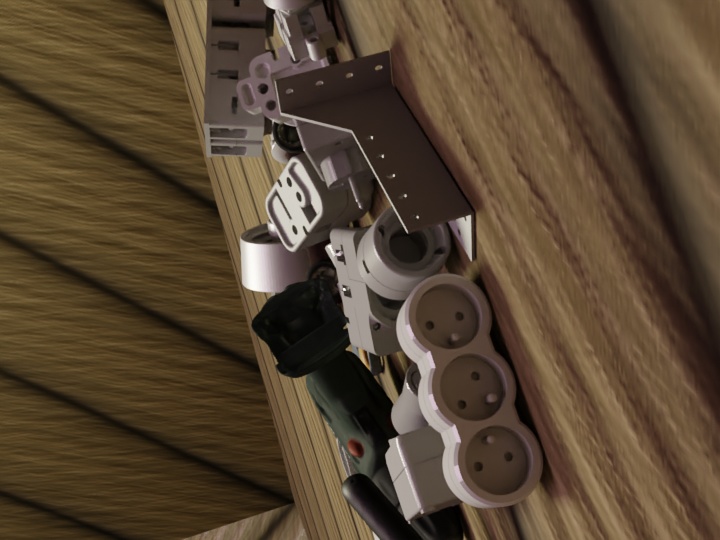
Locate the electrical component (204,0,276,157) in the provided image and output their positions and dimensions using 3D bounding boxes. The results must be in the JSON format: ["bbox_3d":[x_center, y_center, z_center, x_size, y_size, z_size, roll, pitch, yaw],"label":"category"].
[{"bbox_3d":[-0.108,-0.206,0.981,0.105,0.060,0.186,124,146,-78],"label":"electrical component"}]

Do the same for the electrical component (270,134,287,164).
[{"bbox_3d":[-0.068,-0.138,1.056,0.048,0.048,0.062,89,168,-59],"label":"electrical component"}]

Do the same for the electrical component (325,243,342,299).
[{"bbox_3d":[0.000,0.000,0.897,0.045,0.045,0.055,135,117,-79],"label":"electrical component"}]

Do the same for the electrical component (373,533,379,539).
[{"bbox_3d":[0.050,0.257,1.011,0.109,0.056,0.108,-148,42,-76],"label":"electrical component"}]

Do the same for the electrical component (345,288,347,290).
[{"bbox_3d":[0.015,0.009,0.827,0.055,0.048,0.066,-172,66,-71],"label":"electrical component"}]

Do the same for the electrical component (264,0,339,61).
[{"bbox_3d":[-0.046,-0.199,0.823,0.066,0.048,0.055,-117,6,-46],"label":"electrical component"}]

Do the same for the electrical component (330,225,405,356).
[{"bbox_3d":[0.018,0.011,0.763,0.056,0.050,0.089,-168,65,-68],"label":"electrical component"}]

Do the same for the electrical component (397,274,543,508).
[{"bbox_3d":[0.061,0.076,0.650,0.073,0.052,0.138,112,141,-75],"label":"electrical component"}]

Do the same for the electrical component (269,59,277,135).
[{"bbox_3d":[-0.092,-0.189,1.103,0.077,0.043,0.079,-117,15,-46],"label":"electrical component"}]

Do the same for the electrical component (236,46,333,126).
[{"bbox_3d":[-0.055,-0.150,0.885,0.057,0.078,0.058,10,-118,-77],"label":"electrical component"}]

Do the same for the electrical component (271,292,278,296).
[{"bbox_3d":[-0.060,0.019,1.197,0.063,0.078,0.121,42,165,7],"label":"electrical component"}]

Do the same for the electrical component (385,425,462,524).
[{"bbox_3d":[0.056,0.137,0.757,0.096,0.062,0.061,103,149,-71],"label":"electrical component"}]

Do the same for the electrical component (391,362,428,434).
[{"bbox_3d":[0.048,0.095,0.797,0.065,0.044,0.044,97,155,-55],"label":"electrical component"}]

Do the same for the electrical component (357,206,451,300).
[{"bbox_3d":[0.029,-0.013,0.685,0.047,0.055,0.055,121,132,-72],"label":"electrical component"}]

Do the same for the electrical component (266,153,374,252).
[{"bbox_3d":[-0.030,-0.061,0.877,0.053,0.059,0.095,61,151,11],"label":"electrical component"}]

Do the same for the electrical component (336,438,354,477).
[{"bbox_3d":[0.010,0.193,1.134,0.050,0.056,0.089,-125,20,-62],"label":"electrical component"}]

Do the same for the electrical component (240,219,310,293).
[{"bbox_3d":[-0.069,-0.023,1.078,0.108,0.108,0.060,-133,35,-70],"label":"electrical component"}]

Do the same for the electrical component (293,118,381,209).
[{"bbox_3d":[-0.011,-0.080,0.764,0.083,0.047,0.075,55,-164,-78],"label":"electrical component"}]
